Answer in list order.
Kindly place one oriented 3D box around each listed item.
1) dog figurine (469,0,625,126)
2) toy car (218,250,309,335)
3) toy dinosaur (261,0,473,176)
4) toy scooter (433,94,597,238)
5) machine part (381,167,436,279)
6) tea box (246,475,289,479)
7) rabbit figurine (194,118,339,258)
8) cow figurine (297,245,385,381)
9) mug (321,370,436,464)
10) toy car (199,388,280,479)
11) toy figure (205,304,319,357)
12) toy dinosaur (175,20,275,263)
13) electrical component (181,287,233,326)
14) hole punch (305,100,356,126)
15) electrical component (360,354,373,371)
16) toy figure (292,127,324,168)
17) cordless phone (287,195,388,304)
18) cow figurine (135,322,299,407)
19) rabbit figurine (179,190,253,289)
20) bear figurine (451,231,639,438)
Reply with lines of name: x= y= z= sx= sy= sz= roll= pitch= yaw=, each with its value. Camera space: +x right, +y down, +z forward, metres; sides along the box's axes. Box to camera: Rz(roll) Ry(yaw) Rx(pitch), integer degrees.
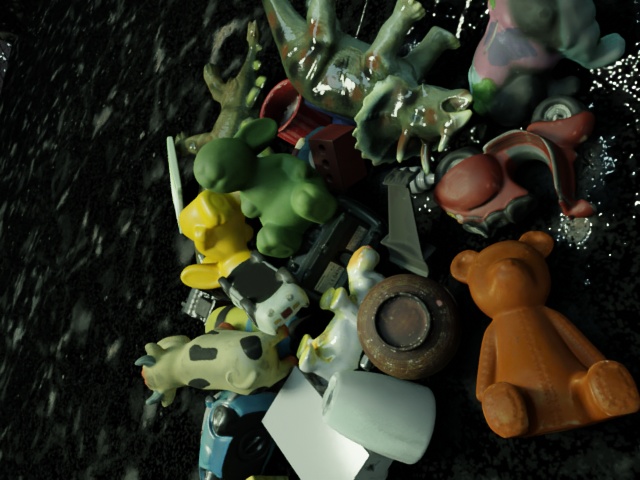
dog figurine: x=0.199 y=-0.234 z=0.545 sx=0.191 sy=0.219 sz=0.109 roll=-41 pitch=45 yaw=24
toy car: x=-0.078 y=0.064 z=0.701 sx=0.073 sy=0.056 sz=0.202 roll=-40 pitch=22 yaw=-13
toy dinosaur: x=0.031 y=-0.226 z=0.695 sx=0.405 sy=0.131 sz=0.192 roll=32 pitch=100 yaw=25
toy scooter: x=0.211 y=-0.059 z=0.565 sx=0.184 sy=0.075 sz=0.135 roll=-32 pitch=54 yaw=26
machine part: x=0.101 y=-0.019 z=0.632 sx=0.084 sy=0.039 sz=0.138 roll=38 pitch=145 yaw=51
tea box: x=-0.104 y=0.386 z=0.689 sx=0.169 sy=0.068 sz=0.098 roll=-45 pitch=47 yaw=21
rabbit figurine: x=-0.076 y=-0.085 z=0.682 sx=0.121 sy=0.170 sz=0.159 roll=-38 pitch=41 yaw=35
cow figurine: x=0.047 y=0.095 z=0.654 sx=0.167 sy=0.098 sz=0.068 roll=-61 pitch=9 yaw=-3
mug: x=0.058 y=0.176 z=0.580 sx=0.110 sy=0.107 sz=0.080 roll=-98 pitch=30 yaw=-71
toy car: x=-0.114 y=0.260 z=0.733 sx=0.103 sy=0.109 sz=0.161 roll=30 pitch=105 yaw=55
toy figure: x=-0.086 y=0.126 z=0.764 sx=0.180 sy=0.089 sz=0.082 roll=-2 pitch=69 yaw=43
toy dinosaur: x=-0.166 y=-0.151 z=0.953 sx=0.199 sy=0.105 sz=0.470 roll=25 pitch=102 yaw=43
electrical component: x=-0.179 y=0.107 z=0.878 sx=0.119 sy=0.074 sz=0.047 roll=21 pitch=89 yaw=50
hole punch: x=0.053 y=-0.218 z=0.778 sx=0.116 sy=0.092 sz=0.142 roll=26 pitch=88 yaw=43
electrical component: x=0.097 y=0.108 z=0.610 sx=0.078 sy=0.045 sz=0.102 roll=14 pitch=81 yaw=23
toy figure: x=-0.029 y=-0.102 z=0.801 sx=0.154 sy=0.064 sz=0.058 roll=-53 pitch=-1 yaw=-15
cordless phone: x=-0.002 y=-0.001 z=0.757 sx=0.146 sy=0.088 sz=0.184 roll=-59 pitch=33 yaw=6
cow figurine: x=-0.141 y=0.158 z=0.684 sx=0.195 sy=0.127 sz=0.085 roll=-4 pitch=101 yaw=32
rabbit figurine: x=-0.147 y=0.017 z=0.836 sx=0.162 sy=0.122 sz=0.173 roll=-36 pitch=90 yaw=22
bear figurine: x=0.191 y=0.074 z=0.494 sx=0.120 sy=0.131 sz=0.196 roll=-13 pitch=66 yaw=14
